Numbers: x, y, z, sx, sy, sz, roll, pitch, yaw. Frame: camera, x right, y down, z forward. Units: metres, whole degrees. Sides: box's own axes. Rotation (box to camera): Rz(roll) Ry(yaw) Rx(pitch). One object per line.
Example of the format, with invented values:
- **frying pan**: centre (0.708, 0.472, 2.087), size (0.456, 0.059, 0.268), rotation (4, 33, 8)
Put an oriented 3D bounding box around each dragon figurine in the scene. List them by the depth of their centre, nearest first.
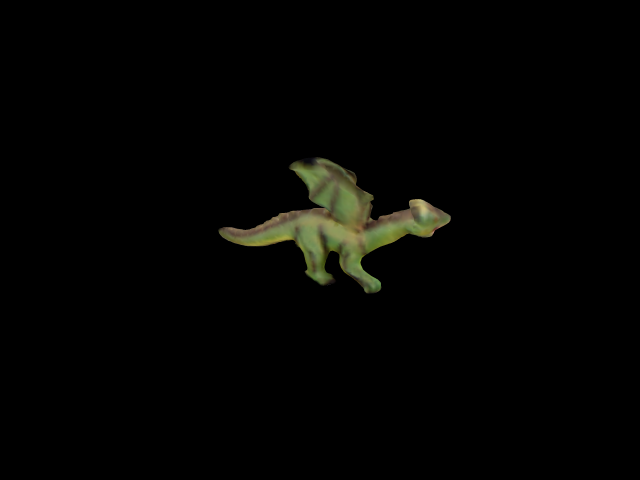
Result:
- **dragon figurine**: centre (0.003, -0.043, 0.850), size (0.411, 0.237, 0.125), rotation (10, 44, 11)
